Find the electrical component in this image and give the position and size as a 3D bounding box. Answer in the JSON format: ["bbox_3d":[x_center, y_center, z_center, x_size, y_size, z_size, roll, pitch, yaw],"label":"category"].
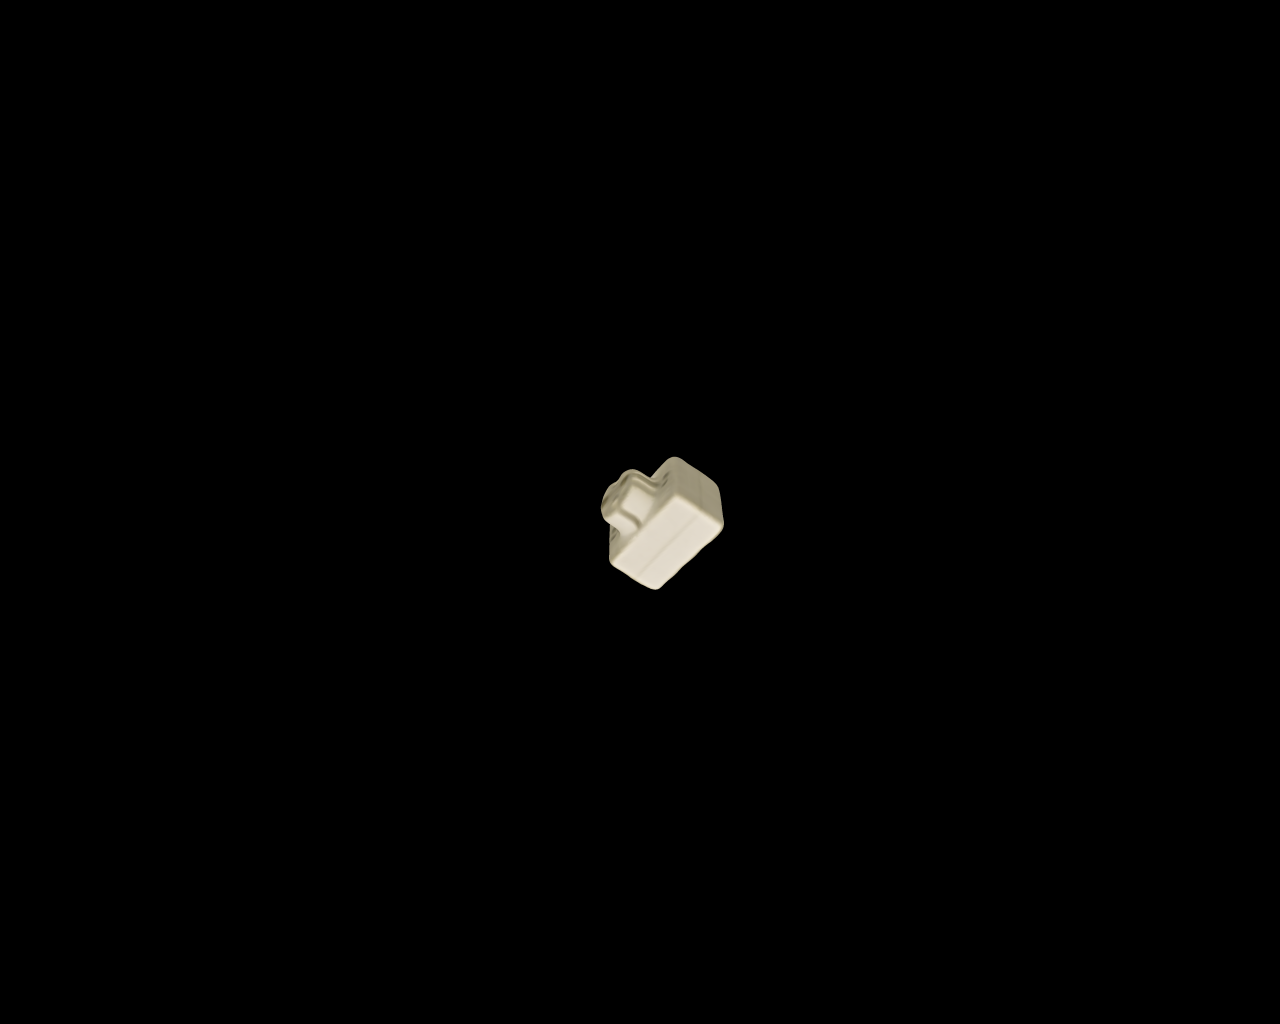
[{"bbox_3d":[0.001,-0.003,0.650,0.076,0.065,0.047,33,28,-20],"label":"electrical component"}]
